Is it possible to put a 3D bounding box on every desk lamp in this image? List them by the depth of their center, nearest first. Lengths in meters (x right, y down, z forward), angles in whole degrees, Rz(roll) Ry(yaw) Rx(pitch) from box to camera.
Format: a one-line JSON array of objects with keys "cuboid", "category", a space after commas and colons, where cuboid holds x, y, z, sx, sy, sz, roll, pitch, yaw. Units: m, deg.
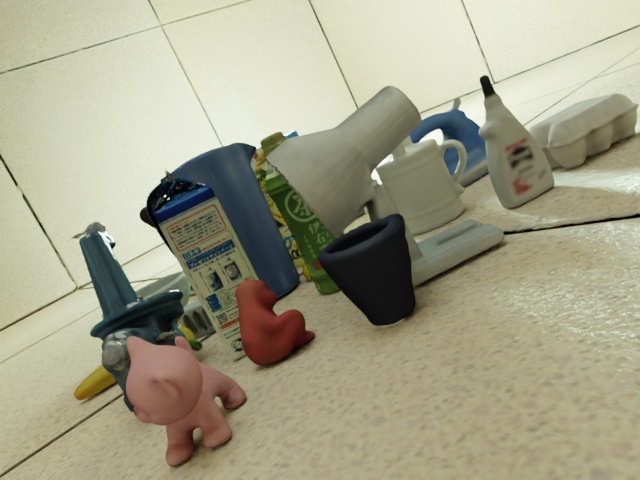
[{"cuboid": [0.069, -0.054, 0.662, 0.203, 0.214, 0.118, -26, 11, -3], "category": "desk lamp"}]

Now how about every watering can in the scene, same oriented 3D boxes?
[{"cuboid": [0.126, -0.111, 0.856, 0.173, 0.194, 0.101, -25, 11, 2], "category": "watering can"}]

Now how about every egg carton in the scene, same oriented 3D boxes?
[{"cuboid": [0.379, -0.158, 0.835, 0.150, 0.069, 0.107, -29, 11, -15], "category": "egg carton"}]

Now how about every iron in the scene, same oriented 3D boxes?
[{"cuboid": [0.196, -0.150, 1.026, 0.259, 0.141, 0.118, -31, 12, -25], "category": "iron"}]

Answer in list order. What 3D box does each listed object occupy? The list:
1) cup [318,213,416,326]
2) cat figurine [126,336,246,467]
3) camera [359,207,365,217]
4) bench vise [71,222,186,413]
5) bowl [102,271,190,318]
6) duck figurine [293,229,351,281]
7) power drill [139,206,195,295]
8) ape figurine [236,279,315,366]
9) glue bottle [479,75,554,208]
[{"cuboid": [0.064, 0.031, 0.587, 0.091, 0.095, 0.118, -15, 15, 45], "category": "cup"}, {"cuboid": [-0.126, 0.127, 0.508, 0.067, 0.118, 0.128, -25, 11, 5], "category": "cat figurine"}, {"cuboid": [-0.004, -0.068, 1.205, 0.143, 0.101, 0.136, -29, 11, -18], "category": "camera"}, {"cuboid": [-0.224, 0.079, 0.690, 0.122, 0.220, 0.207, -30, 12, -20], "category": "bench vise"}, {"cuboid": [-0.301, 0.125, 1.039, 0.167, 0.075, 0.167, -25, 11, 5], "category": "bowl"}, {"cuboid": [0.008, 0.003, 0.877, 0.104, 0.086, 0.077, -25, 11, 3], "category": "duck figurine"}, {"cuboid": [-0.281, 0.009, 1.189, 0.076, 0.208, 0.228, -34, 14, -38], "category": "power drill"}, {"cuboid": [-0.060, 0.084, 0.628, 0.076, 0.092, 0.077, -30, 12, -22], "category": "ape figurine"}, {"cuboid": [0.243, -0.133, 0.748, 0.078, 0.173, 0.037, -28, 11, -14], "category": "glue bottle"}]
